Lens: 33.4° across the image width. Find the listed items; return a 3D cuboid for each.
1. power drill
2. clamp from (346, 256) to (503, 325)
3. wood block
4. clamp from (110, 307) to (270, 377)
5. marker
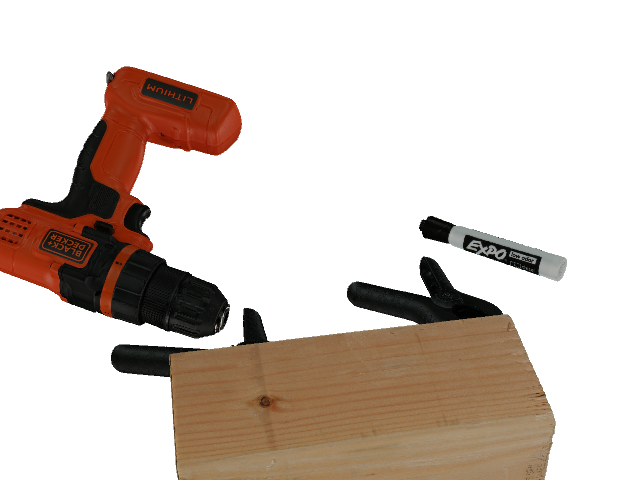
[{"bbox_3d":[-0.126,-0.030,0.773,0.184,0.187,0.057,20,-31,7],"label":"power drill"},{"bbox_3d":[0.125,0.064,1.055,0.172,0.039,0.120,26,39,32],"label":"clamp"},{"bbox_3d":[0.020,0.114,0.627,0.206,0.090,0.091,-6,39,-6],"label":"wood block"},{"bbox_3d":[-0.061,0.107,0.955,0.210,0.036,0.164,12,21,39],"label":"clamp"},{"bbox_3d":[0.131,0.005,0.828,0.121,0.020,0.020,19,10,29],"label":"marker"}]
